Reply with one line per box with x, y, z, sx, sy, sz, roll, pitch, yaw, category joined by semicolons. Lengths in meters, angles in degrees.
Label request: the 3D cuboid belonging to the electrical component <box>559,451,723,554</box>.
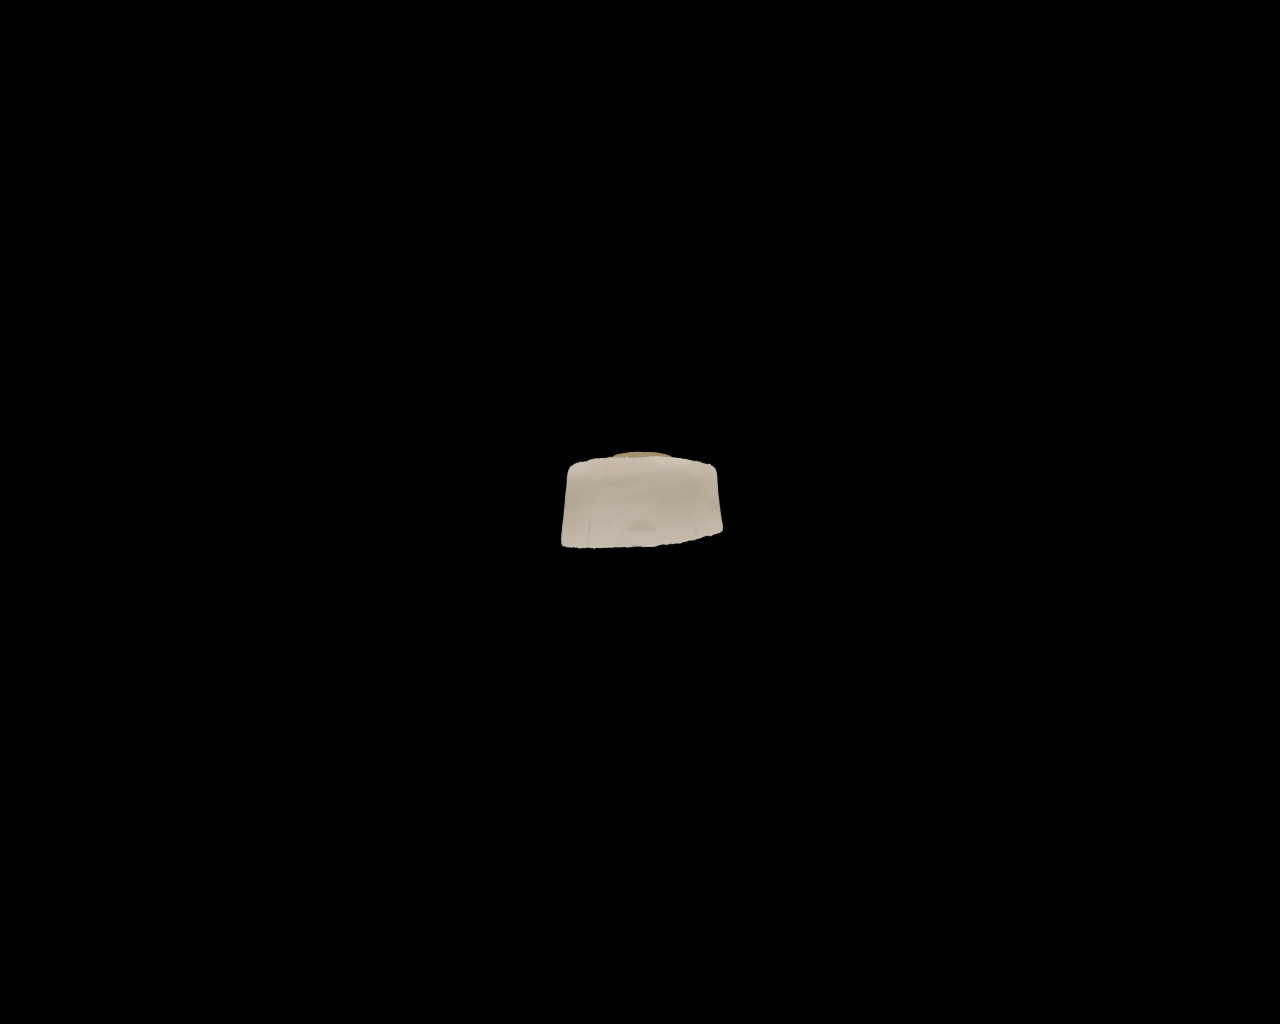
0.001;-0.003;0.650;0.099;0.064;0.099;0;-7;0;electrical component
